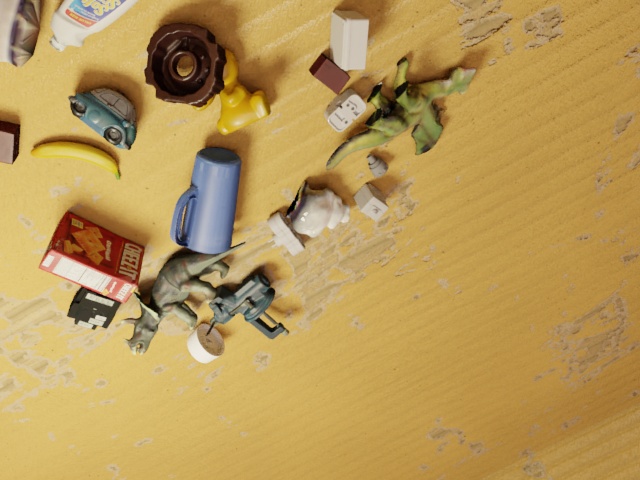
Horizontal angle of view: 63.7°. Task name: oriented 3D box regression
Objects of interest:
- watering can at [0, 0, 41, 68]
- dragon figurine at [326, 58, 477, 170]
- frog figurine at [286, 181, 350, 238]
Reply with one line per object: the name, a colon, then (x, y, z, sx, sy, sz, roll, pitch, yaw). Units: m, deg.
watering can: (-0.670, -0.397, 0.987, 0.223, 0.106, 0.342, 17, 115, -23)
dragon figurine: (0.217, -0.285, 1.282, 0.240, 0.125, 0.406, 29, 112, -36)
frog figurine: (0.004, -0.068, 1.352, 0.159, 0.123, 0.137, 22, 95, -12)
